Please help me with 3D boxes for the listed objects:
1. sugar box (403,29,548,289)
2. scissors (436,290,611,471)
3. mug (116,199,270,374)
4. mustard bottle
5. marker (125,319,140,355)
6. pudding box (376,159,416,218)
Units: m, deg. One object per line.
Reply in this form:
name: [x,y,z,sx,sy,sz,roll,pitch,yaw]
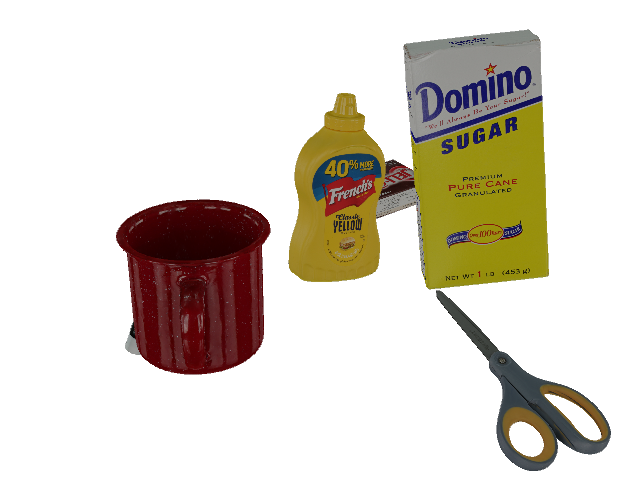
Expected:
sugar box: [0.113,-0.057,0.767,0.093,0.176,0.048,-7,22,1]
scissors: [0.142,0.116,0.875,0.096,0.016,0.202,-33,53,-31]
mug: [-0.075,0.035,0.652,0.093,0.081,0.117,-3,26,-6]
mustard bottle: [0.020,-0.056,1.096,0.096,0.192,0.058,-5,20,-24]
marker: [-0.142,0.044,0.915,0.020,0.121,0.020,18,22,-8]
pudding box: [0.095,-0.077,1.592,0.113,0.039,0.090,-22,35,-29]
